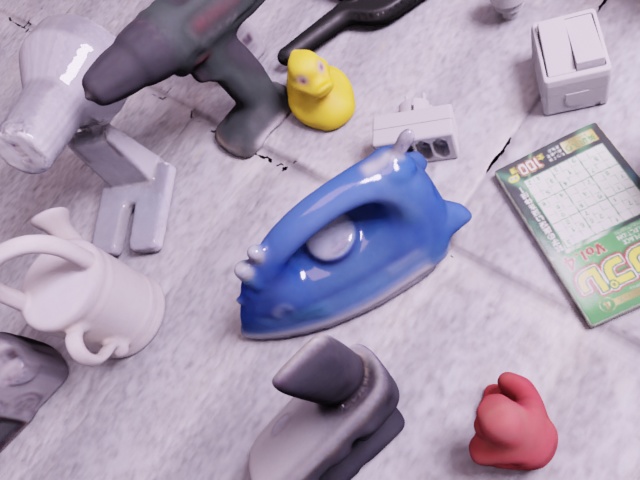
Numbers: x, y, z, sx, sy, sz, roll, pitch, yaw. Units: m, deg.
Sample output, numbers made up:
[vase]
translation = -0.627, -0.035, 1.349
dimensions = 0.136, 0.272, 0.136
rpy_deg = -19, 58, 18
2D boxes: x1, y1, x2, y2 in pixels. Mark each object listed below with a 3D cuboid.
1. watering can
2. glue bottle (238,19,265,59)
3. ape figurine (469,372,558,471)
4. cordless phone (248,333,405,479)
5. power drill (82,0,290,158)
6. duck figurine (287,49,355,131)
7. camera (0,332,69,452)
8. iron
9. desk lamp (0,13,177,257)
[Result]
[watering can]
translation = -0.259, 0.045, 0.589
dimensions = 0.101, 0.194, 0.172
rpy_deg = -47, 58, -5
[glue bottle]
translation = -0.134, -0.275, 0.705
dimensions = 0.078, 0.173, 0.037
rpy_deg = -46, 58, -4
[ape figurine]
translation = 0.144, 0.141, 0.441
dimensions = 0.078, 0.092, 0.076
rpy_deg = -43, 58, -2
[cordless phone]
translation = -0.015, 0.137, 0.452
dimensions = 0.147, 0.185, 0.094
rpy_deg = -47, 58, -4
[power drill]
translation = -0.122, -0.187, 0.637
dimensions = 0.075, 0.209, 0.230
rpy_deg = 32, 80, 31
[duck figurine]
translation = -0.010, -0.186, 0.665
dimensions = 0.077, 0.086, 0.104
rpy_deg = -37, 58, 2
[camera]
translation = -0.387, 0.152, 0.643
dimensions = 0.143, 0.101, 0.136
rpy_deg = -47, 58, -5
[iron]
translation = 0.005, 0.002, 0.535
dimensions = 0.258, 0.142, 0.118
rpy_deg = -35, 58, 3
[desk lamp]
translation = -0.260, -0.114, 0.654
dimensions = 0.117, 0.214, 0.203
rpy_deg = -8, 63, 18
